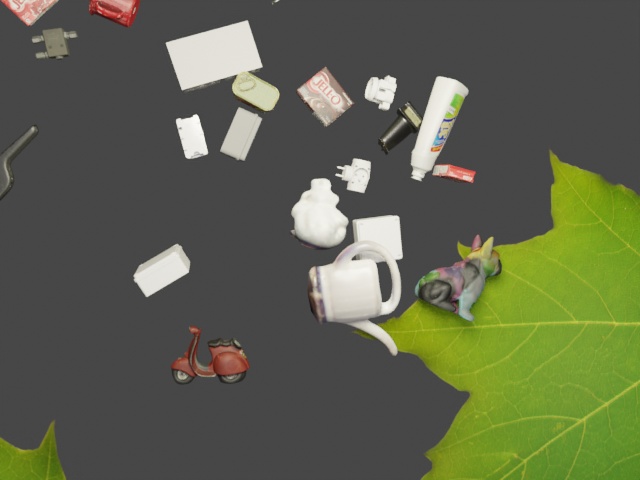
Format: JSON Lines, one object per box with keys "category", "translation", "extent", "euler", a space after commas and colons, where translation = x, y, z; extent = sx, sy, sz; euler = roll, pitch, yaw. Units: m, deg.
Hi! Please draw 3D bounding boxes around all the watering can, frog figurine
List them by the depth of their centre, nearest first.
{"category": "frog figurine", "translation": [0.004, -0.061, 1.221], "extent": [0.137, 0.124, 0.158], "euler": [19, 104, 7]}
{"category": "watering can", "translation": [0.088, 0.159, 1.253], "extent": [0.224, 0.106, 0.341], "euler": [-7, 116, 1]}
